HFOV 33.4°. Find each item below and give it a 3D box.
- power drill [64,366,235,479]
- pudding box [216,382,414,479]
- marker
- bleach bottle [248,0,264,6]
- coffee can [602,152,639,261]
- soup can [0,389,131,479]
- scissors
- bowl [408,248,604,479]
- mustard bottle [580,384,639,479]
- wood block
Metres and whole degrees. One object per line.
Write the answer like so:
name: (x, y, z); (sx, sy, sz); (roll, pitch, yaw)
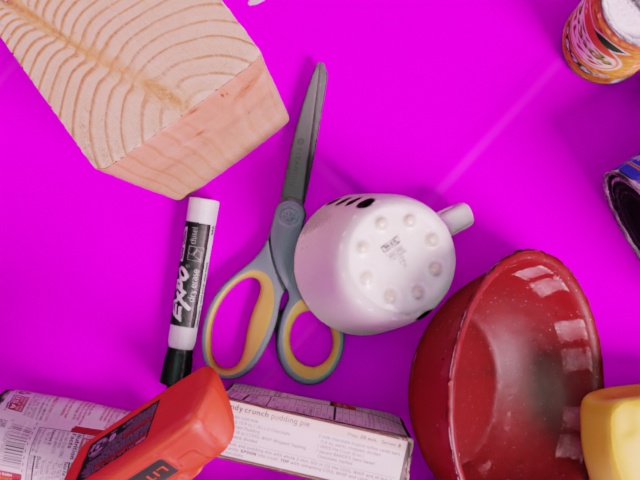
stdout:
power drill: (-0.028, 0.157, 0.552); (0.185, 0.057, 0.187); (-34, 107, 16)
pudding box: (-0.006, 0.113, 0.613); (0.113, 0.090, 0.039); (11, 88, 2)
marker: (-0.080, 0.034, 0.654); (0.020, 0.020, 0.121); (9, 89, 2)
bleach bottle: (-0.095, -0.254, 0.630); (0.103, 0.068, 0.251); (-35, 88, 37)
coffee can: (0.248, -0.033, 0.601); (0.140, 0.103, 0.103); (-32, 87, 2)
soup can: (-0.143, 0.130, 0.629); (0.102, 0.068, 0.068); (11, 89, 3)
scissors: (-0.004, 0.001, 0.654); (0.096, 0.016, 0.202); (27, 90, 1)
bowl: (0.098, 0.086, 0.601); (0.055, 0.161, 0.162); (-1, 88, 42)
mustard bottle: (0.201, 0.180, 0.614); (0.096, 0.058, 0.191); (-3, 90, -25)
wood block: (-0.083, -0.086, 0.564); (0.090, 0.206, 0.091); (-36, 88, 1)
